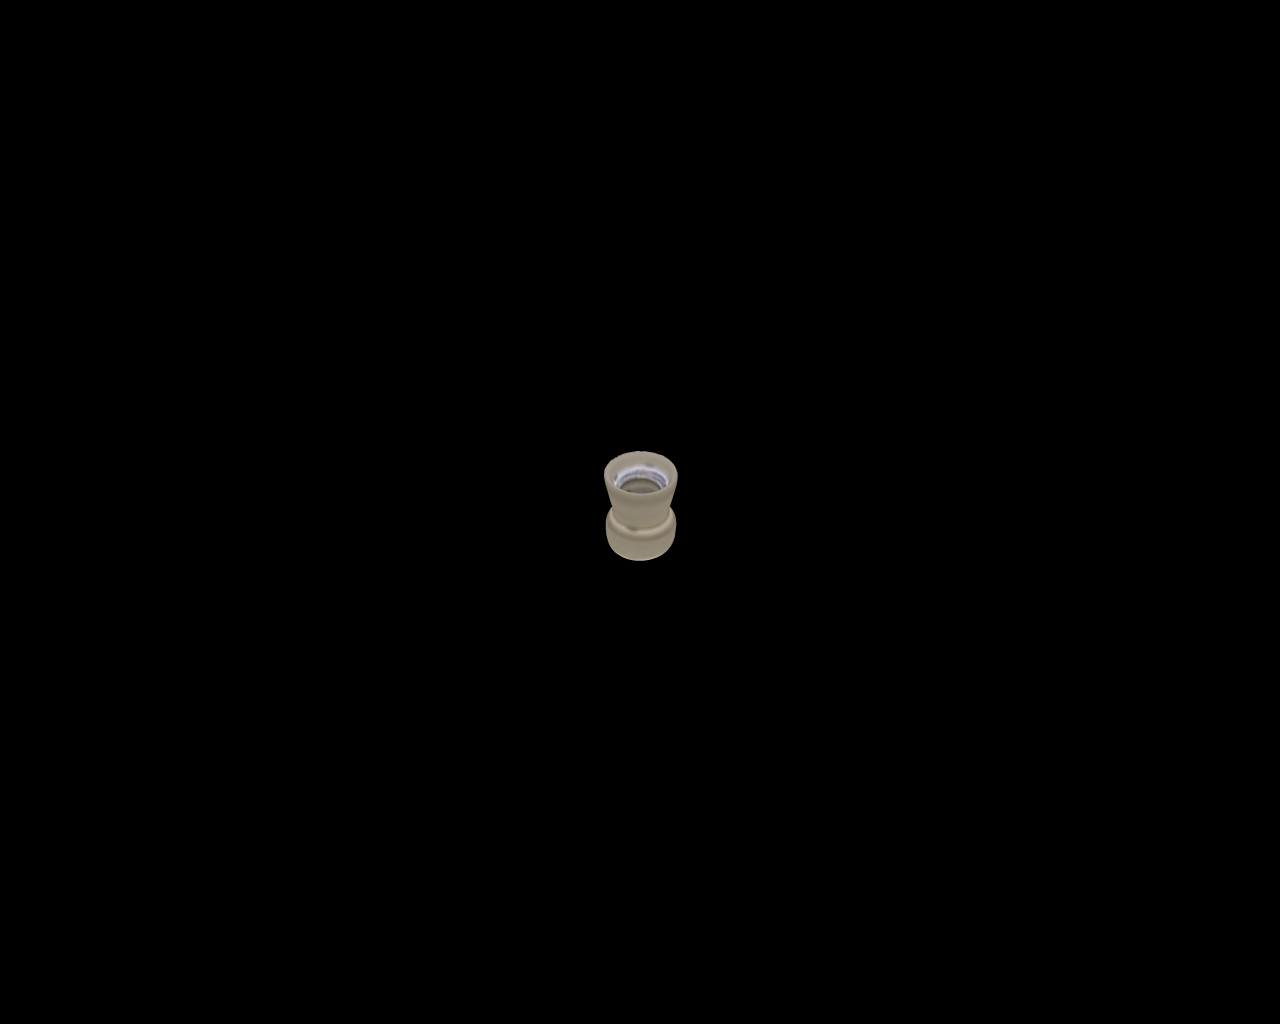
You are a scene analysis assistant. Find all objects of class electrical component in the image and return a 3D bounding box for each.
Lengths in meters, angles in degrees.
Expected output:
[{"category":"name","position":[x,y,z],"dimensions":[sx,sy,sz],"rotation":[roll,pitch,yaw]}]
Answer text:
[{"category":"electrical component","position":[0.001,-0.003,0.650],"dimensions":[0.045,0.055,0.045],"rotation":[0,39,0]}]
